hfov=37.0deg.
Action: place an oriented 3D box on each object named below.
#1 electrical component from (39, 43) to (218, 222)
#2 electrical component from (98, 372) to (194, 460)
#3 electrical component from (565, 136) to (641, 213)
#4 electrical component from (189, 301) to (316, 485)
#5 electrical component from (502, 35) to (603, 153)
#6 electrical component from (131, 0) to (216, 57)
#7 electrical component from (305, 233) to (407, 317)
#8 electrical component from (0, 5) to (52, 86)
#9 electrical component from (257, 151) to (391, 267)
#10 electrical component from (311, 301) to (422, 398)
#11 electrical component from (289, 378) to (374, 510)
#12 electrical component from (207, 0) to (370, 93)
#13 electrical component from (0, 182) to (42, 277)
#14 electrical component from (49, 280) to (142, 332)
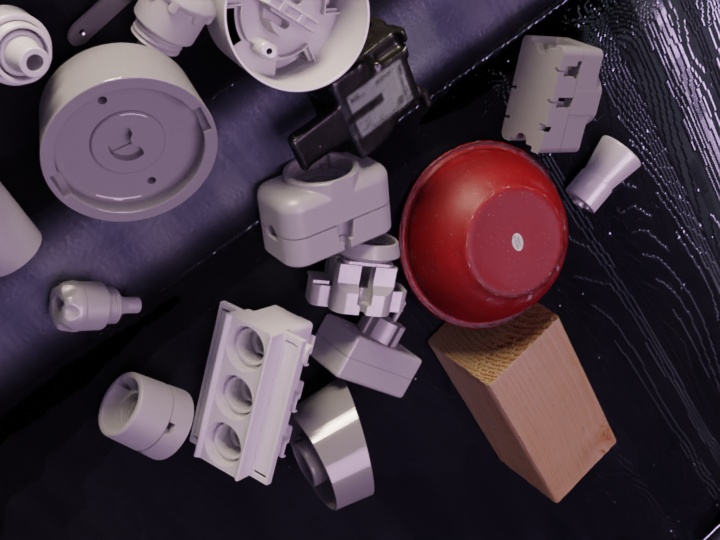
[{"bbox_3d":[-0.149,-0.091,0.677,0.108,0.060,0.108,-13,135,-14],"label":"electrical component"},{"bbox_3d":[-0.158,0.106,0.788,0.047,0.055,0.055,33,91,-40],"label":"electrical component"},{"bbox_3d":[0.222,-0.086,0.994,0.065,0.044,0.044,-50,134,1],"label":"electrical component"},{"bbox_3d":[-0.081,0.092,0.833,0.063,0.079,0.121,-15,125,-58],"label":"electrical component"},{"bbox_3d":[0.165,-0.148,0.908,0.056,0.050,0.089,-6,117,-36],"label":"electrical component"},{"bbox_3d":[-0.124,-0.155,0.682,0.048,0.048,0.062,15,122,-42],"label":"electrical component"},{"bbox_3d":[0.000,0.000,0.850,0.078,0.058,0.057,5,107,-16],"label":"electrical component"},{"bbox_3d":[-0.199,-0.127,0.623,0.043,0.062,0.043,-18,123,-30],"label":"electrical component"},{"bbox_3d":[-0.027,-0.050,0.807,0.095,0.054,0.059,-24,126,-27],"label":"electrical component"},{"bbox_3d":[0.013,0.056,0.900,0.083,0.047,0.075,24,97,-43],"label":"electrical component"},{"bbox_3d":[-0.020,0.145,0.891,0.064,0.099,0.099,-26,127,-18],"label":"electrical component"},{"bbox_3d":[-0.051,-0.173,0.714,0.099,0.064,0.099,-18,124,-30],"label":"electrical component"},{"bbox_3d":[-0.247,-0.026,0.652,0.079,0.044,0.077,-40,132,-14],"label":"electrical component"},{"bbox_3d":[-0.180,0.024,0.740,0.061,0.035,0.035,0,113,-41],"label":"electrical component"}]
